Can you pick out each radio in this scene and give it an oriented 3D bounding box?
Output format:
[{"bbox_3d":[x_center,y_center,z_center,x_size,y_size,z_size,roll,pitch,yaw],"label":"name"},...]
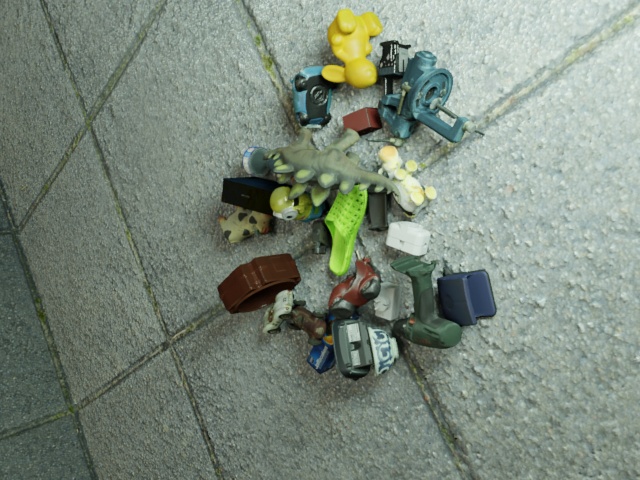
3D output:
[{"bbox_3d":[-0.158,-0.126,1.513,0.230,0.131,0.073,18,109,38],"label":"radio"}]

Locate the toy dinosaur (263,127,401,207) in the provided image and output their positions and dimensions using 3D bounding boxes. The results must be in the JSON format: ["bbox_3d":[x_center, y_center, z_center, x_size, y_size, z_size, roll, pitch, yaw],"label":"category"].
[{"bbox_3d":[0.018,-0.169,1.284,0.472,0.198,0.104,13,143,39],"label":"toy dinosaur"}]

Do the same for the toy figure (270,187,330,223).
[{"bbox_3d":[-0.054,-0.091,1.397,0.082,0.180,0.089,-45,64,34],"label":"toy figure"}]

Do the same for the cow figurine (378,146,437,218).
[{"bbox_3d":[0.188,-0.136,1.249,0.167,0.068,0.098,57,155,14],"label":"cow figurine"}]

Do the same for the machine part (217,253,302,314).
[{"bbox_3d":[-0.168,0.125,1.513,0.201,0.201,0.087,-40,68,37],"label":"machine part"}]

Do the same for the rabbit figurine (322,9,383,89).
[{"bbox_3d":[0.074,-0.432,1.272,0.162,0.122,0.173,-29,78,45],"label":"rabbit figurine"}]

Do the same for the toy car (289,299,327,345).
[{"bbox_3d":[-0.041,0.221,1.476,0.202,0.053,0.089,20,103,62],"label":"toy car"}]

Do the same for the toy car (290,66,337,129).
[{"bbox_3d":[-0.026,-0.372,1.391,0.103,0.109,0.161,-137,43,-55],"label":"toy car"}]

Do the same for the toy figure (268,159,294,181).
[{"bbox_3d":[-0.074,-0.196,1.480,0.155,0.058,0.064,22,117,31],"label":"toy figure"}]

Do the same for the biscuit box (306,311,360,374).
[{"bbox_3d":[0.033,0.267,1.455,0.063,0.059,0.202,40,121,30],"label":"biscuit box"}]

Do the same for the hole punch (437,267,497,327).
[{"bbox_3d":[0.309,0.129,1.178,0.116,0.092,0.142,-15,91,45],"label":"hole punch"}]

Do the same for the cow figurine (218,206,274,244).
[{"bbox_3d":[-0.215,-0.047,1.608,0.195,0.085,0.127,-29,71,37],"label":"cow figurine"}]

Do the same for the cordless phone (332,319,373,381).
[{"bbox_3d":[0.086,0.286,1.377,0.089,0.184,0.146,-10,67,3],"label":"cordless phone"}]

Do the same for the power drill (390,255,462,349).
[{"bbox_3d":[0.217,0.144,1.215,0.232,0.086,0.207,13,114,65],"label":"power drill"}]

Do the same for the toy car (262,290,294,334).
[{"bbox_3d":[-0.120,0.210,1.542,0.201,0.056,0.073,124,154,-53],"label":"toy car"}]

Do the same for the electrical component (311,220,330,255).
[{"bbox_3d":[-0.003,-0.006,1.433,0.045,0.078,0.102,-5,77,27],"label":"electrical component"}]

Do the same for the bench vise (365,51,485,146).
[{"bbox_3d":[0.232,-0.275,1.161,0.241,0.129,0.223,45,124,34],"label":"bench vise"}]

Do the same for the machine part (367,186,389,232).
[{"bbox_3d":[0.148,-0.089,1.316,0.084,0.039,0.138,6,99,36],"label":"machine part"}]

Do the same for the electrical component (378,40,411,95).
[{"bbox_3d":[0.170,-0.388,1.225,0.048,0.075,0.119,6,96,41],"label":"electrical component"}]

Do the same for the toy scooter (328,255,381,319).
[{"bbox_3d":[0.089,0.112,1.352,0.184,0.075,0.135,-39,33,41],"label":"toy scooter"}]
